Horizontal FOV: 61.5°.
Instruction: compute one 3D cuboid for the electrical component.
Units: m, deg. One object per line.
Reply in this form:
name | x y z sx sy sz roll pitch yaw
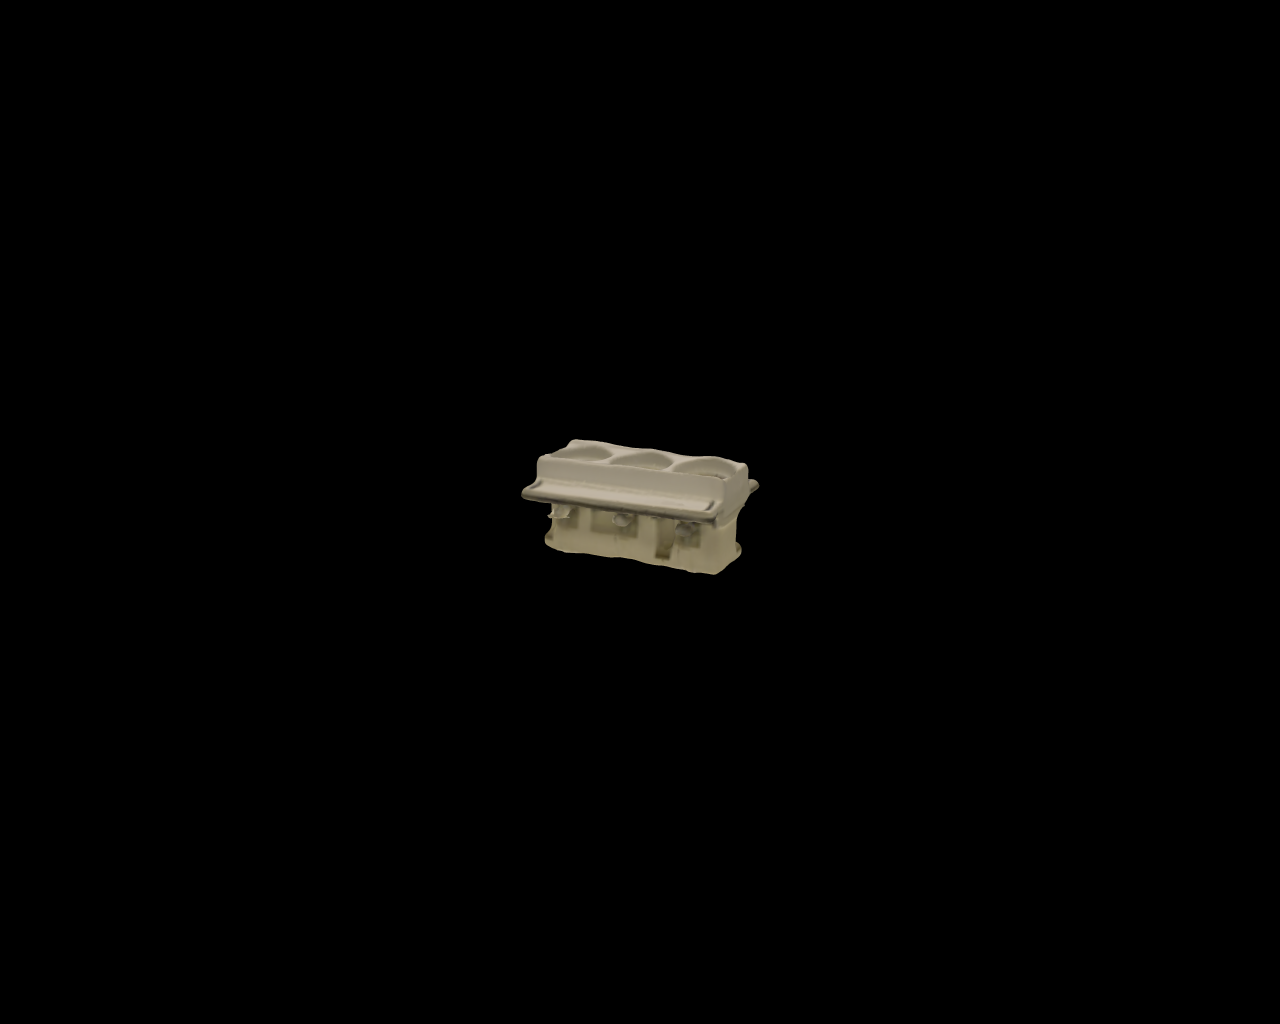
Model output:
electrical component | 0.001 -0.003 0.650 0.121 0.063 0.079 8 20 24
